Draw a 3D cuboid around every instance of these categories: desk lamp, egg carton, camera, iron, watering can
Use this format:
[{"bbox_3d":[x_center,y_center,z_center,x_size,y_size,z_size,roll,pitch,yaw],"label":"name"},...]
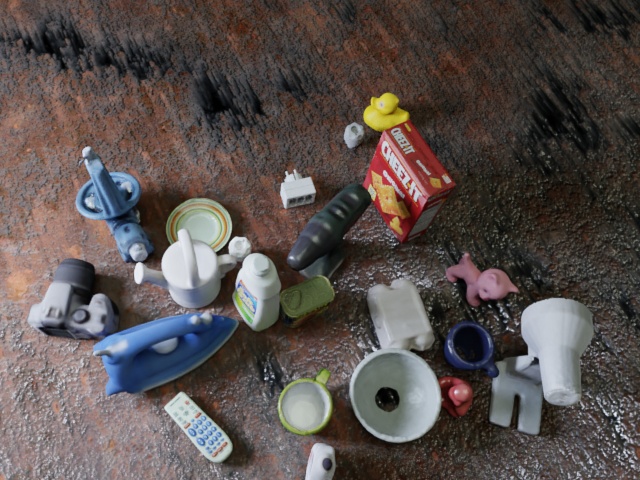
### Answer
[{"bbox_3d":[0.403,0.230,1.032,0.118,0.213,0.203,15,65,0],"label":"desk lamp"},{"bbox_3d":[0.154,0.152,1.115,0.107,0.069,0.150,-13,68,-13],"label":"egg carton"},{"bbox_3d":[-0.440,0.104,1.040,0.143,0.101,0.137,6,65,-5],"label":"camera"},{"bbox_3d":[-0.267,0.173,1.009,0.259,0.141,0.118,-21,70,-16],"label":"iron"},{"bbox_3d":[-0.241,0.052,1.038,0.173,0.194,0.101,-32,73,-20],"label":"watering can"}]

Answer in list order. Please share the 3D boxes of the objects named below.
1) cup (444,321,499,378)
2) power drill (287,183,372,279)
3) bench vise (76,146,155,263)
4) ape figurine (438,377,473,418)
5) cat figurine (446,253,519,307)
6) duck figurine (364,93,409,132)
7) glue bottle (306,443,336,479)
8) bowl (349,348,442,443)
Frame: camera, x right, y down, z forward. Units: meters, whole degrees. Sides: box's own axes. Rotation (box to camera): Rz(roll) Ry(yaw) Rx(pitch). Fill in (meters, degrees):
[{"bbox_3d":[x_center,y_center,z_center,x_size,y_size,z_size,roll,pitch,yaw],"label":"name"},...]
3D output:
[{"bbox_3d":[0.283,0.219,1.087,0.092,0.095,0.117,-37,75,-21],"label":"cup"},{"bbox_3d":[0.010,0.004,1.086,0.075,0.208,0.230,35,66,9],"label":"power drill"},{"bbox_3d":[-0.370,-0.069,1.062,0.207,0.220,0.122,40,67,11],"label":"bench vise"},{"bbox_3d":[0.252,0.285,1.054,0.076,0.092,0.078,-9,67,-11],"label":"ape figurine"},{"bbox_3d":[0.326,0.077,1.145,0.067,0.118,0.127,-36,75,-21],"label":"cat figurine"},{"bbox_3d":[0.158,-0.299,1.312,0.104,0.086,0.077,12,65,-2],"label":"duck figurine"},{"bbox_3d":[0.004,0.370,0.938,0.037,0.173,0.078,10,65,-3],"label":"glue bottle"},{"bbox_3d":[0.132,0.287,1.047,0.167,0.075,0.167,3,65,-6],"label":"bowl"}]
